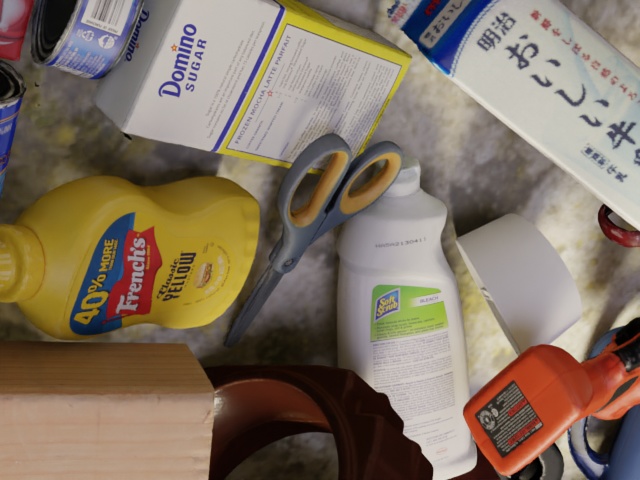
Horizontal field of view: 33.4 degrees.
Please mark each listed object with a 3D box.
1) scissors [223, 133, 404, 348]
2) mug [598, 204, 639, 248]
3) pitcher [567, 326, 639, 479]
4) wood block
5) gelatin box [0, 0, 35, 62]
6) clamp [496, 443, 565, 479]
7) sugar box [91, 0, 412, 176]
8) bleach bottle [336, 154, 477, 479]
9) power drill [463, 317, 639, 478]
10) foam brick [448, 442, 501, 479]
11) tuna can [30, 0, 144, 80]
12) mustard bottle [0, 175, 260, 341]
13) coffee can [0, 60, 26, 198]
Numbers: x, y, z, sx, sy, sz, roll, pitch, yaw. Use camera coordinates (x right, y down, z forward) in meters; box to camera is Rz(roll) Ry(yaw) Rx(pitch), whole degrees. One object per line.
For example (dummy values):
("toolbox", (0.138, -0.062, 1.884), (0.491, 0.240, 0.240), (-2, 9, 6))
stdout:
("scissors", (-0.005, 0.001, 0.693), (0.096, 0.016, 0.202), (-18, 150, -28))
("mug", (0.255, -0.028, 0.767), (0.117, 0.081, 0.093), (-24, 124, -8))
("pitcher", (0.292, 0.183, 0.886), (0.144, 0.149, 0.243), (-6, 125, -36))
("wood block", (-0.168, 0.108, 0.570), (0.205, 0.090, 0.091), (3, 101, -18))
("gelatin box", (-0.194, -0.140, 0.559), (0.089, 0.030, 0.073), (11, 114, -26))
("clamp", (0.155, 0.222, 0.897), (0.120, 0.039, 0.171), (-17, 117, -17))
("sugar box", (-0.034, -0.093, 0.610), (0.175, 0.048, 0.093), (12, 113, -45))
("bleach bottle", (0.062, 0.058, 0.754), (0.102, 0.068, 0.251), (-11, 119, -16))
("power drill", (0.201, 0.085, 0.725), (0.187, 0.057, 0.185), (-13, 150, -38))
("foam brick", (0.094, 0.195, 0.849), (0.078, 0.051, 0.053), (4, 117, -22))
("tuna can", (-0.121, -0.129, 0.561), (0.033, 0.086, 0.086), (15, 112, -30))
("mustard bottle", (-0.120, 0.010, 0.609), (0.191, 0.058, 0.096), (-2, 123, -53))
("coffee can", (-0.222, -0.029, 0.568), (0.102, 0.103, 0.140), (8, 115, -25))
